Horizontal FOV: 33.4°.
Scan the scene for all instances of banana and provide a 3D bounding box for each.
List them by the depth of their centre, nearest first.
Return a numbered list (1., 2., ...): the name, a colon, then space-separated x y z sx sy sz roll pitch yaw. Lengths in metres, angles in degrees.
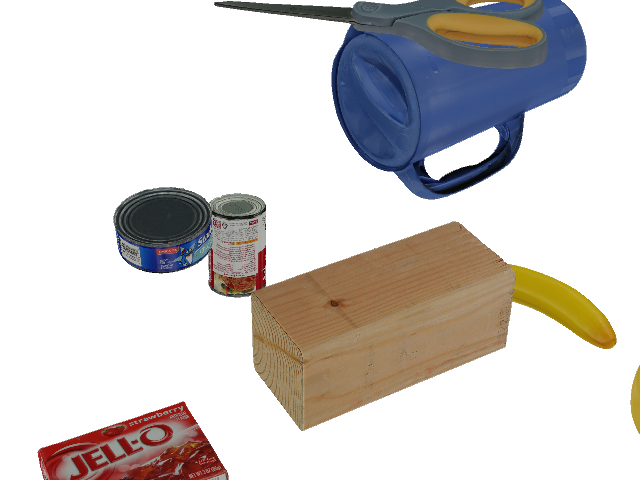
1. banana: 0.205 0.058 1.064 0.198 0.069 0.037 14 -36 27

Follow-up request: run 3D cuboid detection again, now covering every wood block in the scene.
1. wood block: 0.053 0.068 0.908 0.205 0.090 0.091 -18 40 -23

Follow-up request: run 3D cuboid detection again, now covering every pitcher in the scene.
1. pitcher: 0.145 -0.153 1.043 0.242 0.149 0.145 -21 46 -29

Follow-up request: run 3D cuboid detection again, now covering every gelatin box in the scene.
1. gelatin box: -0.103 0.130 0.585 0.089 0.030 0.073 -15 29 -20

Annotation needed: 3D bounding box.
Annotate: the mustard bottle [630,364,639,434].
1. mustard bottle: 0.222 0.099 0.574 0.096 0.058 0.191 -5 36 -2

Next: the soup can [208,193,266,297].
1. soup can: -0.096 0.005 1.230 0.068 0.102 0.068 1 26 -1

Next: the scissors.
1. scissors: 0.045 -0.141 0.642 0.202 0.016 0.096 18 43 24

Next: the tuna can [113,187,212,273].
1. tuna can: -0.138 -0.009 0.940 0.086 0.034 0.086 0 38 0
